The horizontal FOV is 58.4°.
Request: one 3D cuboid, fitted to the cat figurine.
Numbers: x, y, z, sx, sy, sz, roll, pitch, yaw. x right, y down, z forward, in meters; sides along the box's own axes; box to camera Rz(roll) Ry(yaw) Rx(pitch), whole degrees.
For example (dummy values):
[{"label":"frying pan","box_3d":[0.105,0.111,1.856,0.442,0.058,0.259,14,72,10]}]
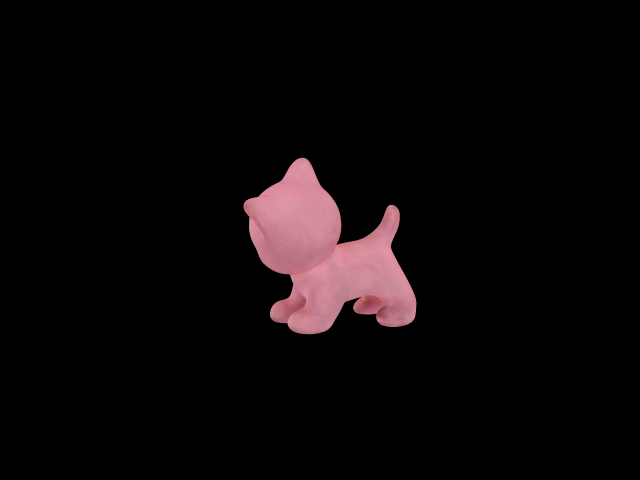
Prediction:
[{"label":"cat figurine","box_3d":[0.004,0.001,0.400,0.128,0.118,0.067,-2,5,-23]}]
